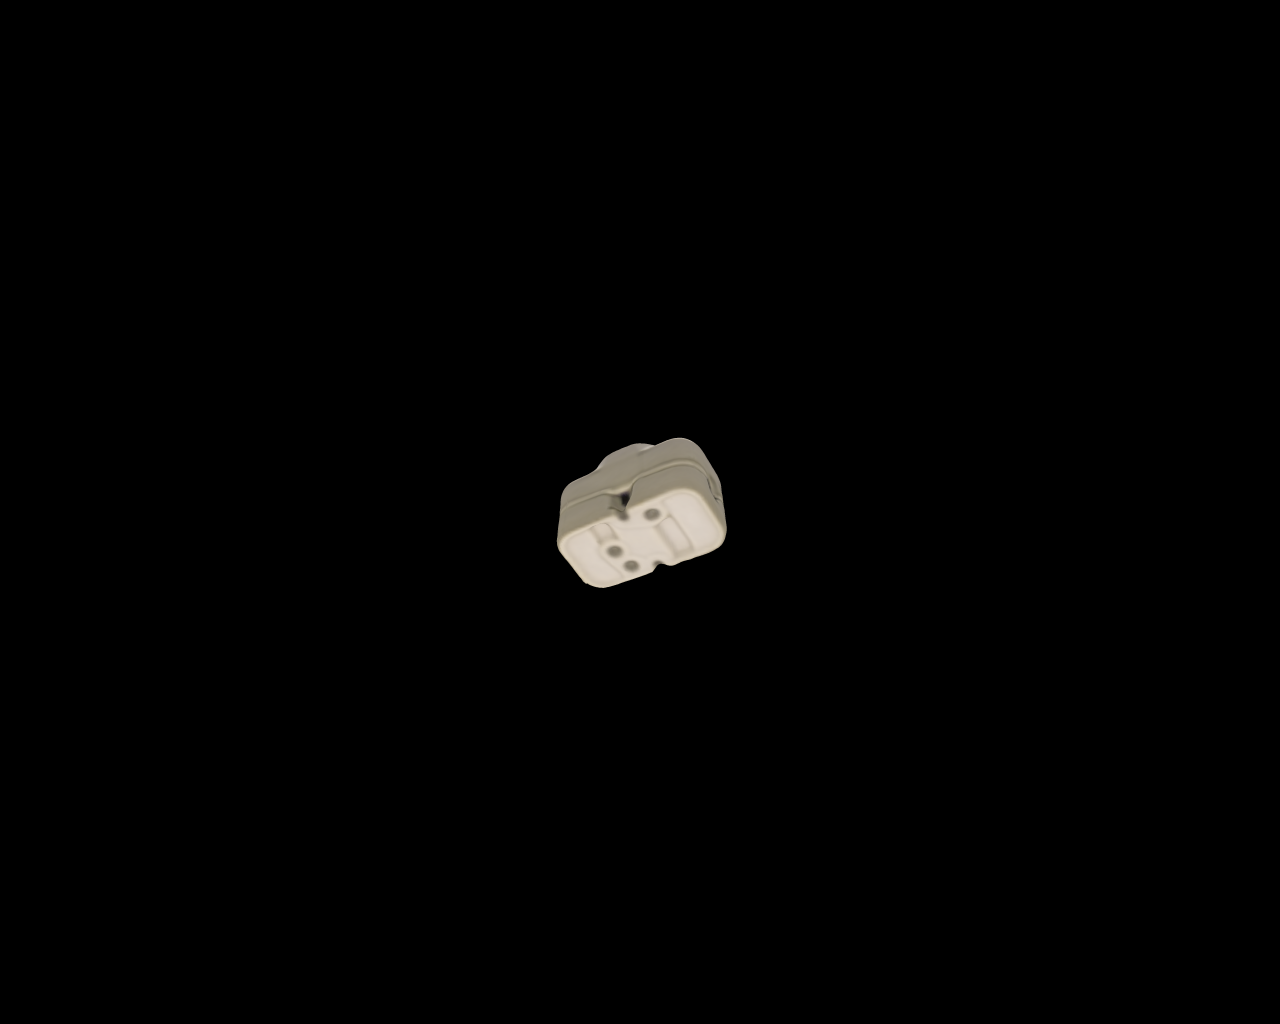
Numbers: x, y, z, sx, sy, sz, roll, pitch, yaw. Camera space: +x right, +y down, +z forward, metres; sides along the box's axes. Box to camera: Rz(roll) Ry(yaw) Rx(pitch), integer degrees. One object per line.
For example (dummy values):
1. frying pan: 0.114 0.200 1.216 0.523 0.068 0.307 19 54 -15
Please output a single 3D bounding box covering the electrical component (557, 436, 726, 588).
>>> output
1. electrical component: 0.001 -0.003 0.650 0.095 0.053 0.059 -22 38 18
